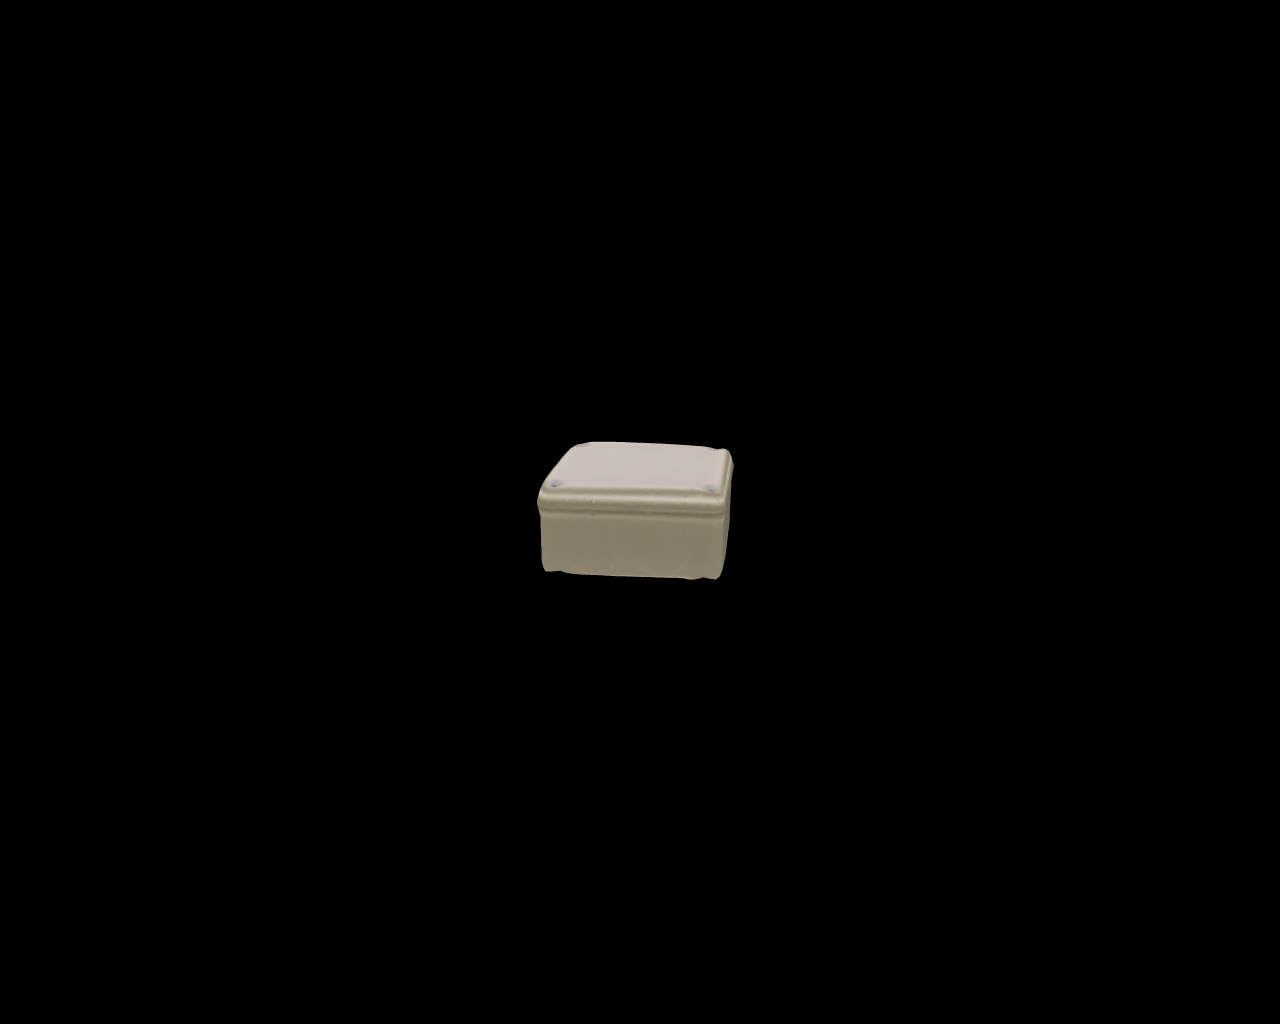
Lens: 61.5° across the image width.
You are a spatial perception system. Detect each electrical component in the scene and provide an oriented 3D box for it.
[{"bbox_3d":[0.001,-0.003,0.650,0.109,0.056,0.109,2,18,7],"label":"electrical component"}]
